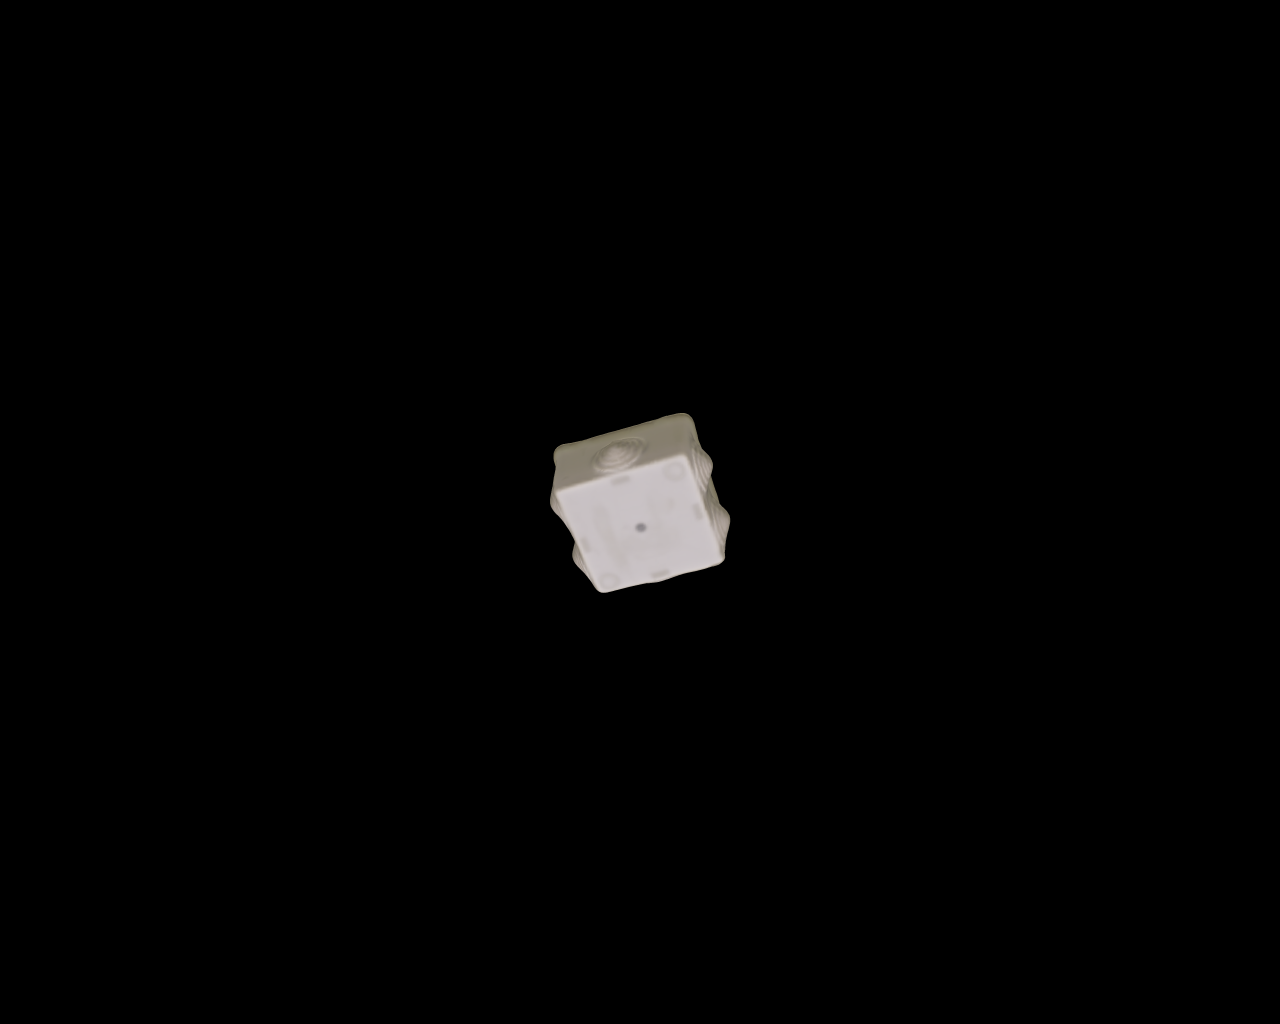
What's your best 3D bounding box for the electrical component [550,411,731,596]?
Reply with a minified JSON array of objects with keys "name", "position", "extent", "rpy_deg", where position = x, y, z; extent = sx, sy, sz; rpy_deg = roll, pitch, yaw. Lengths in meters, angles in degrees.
[{"name":"electrical component","position":[0.001,-0.003,0.650],"extent":[0.100,0.099,0.048],"rpy_deg":[-15,32,9]}]
